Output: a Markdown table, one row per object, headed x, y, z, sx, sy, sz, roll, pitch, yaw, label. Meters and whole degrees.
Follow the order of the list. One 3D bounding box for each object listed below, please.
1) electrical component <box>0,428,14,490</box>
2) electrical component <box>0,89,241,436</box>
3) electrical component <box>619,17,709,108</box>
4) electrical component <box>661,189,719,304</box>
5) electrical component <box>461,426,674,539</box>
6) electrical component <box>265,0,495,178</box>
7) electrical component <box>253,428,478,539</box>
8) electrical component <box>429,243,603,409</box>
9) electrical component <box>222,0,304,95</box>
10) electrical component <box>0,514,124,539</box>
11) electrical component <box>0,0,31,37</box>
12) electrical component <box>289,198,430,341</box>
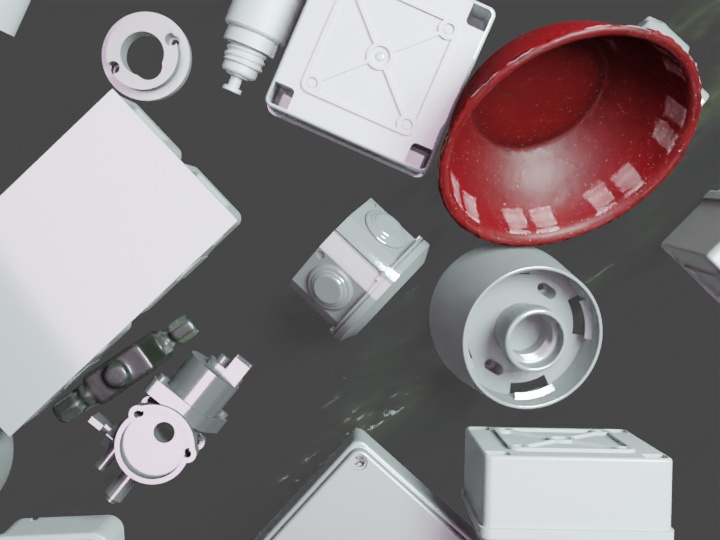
| x | y | z | sx | sy | sz | roll | pitch | yaw | label |
| --- | --- | --- | --- | --- | --- | --- | --- | --- | --- |
| -0.269 | 0.113 | 0.665 | 0.108 | 0.060 | 0.108 | 0 | 93 | 0 | electrical component |
| -0.176 | -0.005 | 0.659 | 0.186 | 0.060 | 0.105 | -43 | 93 | 2 | electrical component |
| 0.187 | -0.122 | 0.664 | 0.062 | 0.043 | 0.043 | 42 | 92 | -4 | electrical component |
| 0.247 | 0.006 | 0.640 | 0.109 | 0.108 | 0.056 | 44 | 95 | -3 | electrical component |
| 0.120 | 0.129 | 0.646 | 0.109 | 0.109 | 0.056 | 1 | 91 | -1 | electrical component |
| 0.012 | -0.126 | 0.656 | 0.109 | 0.056 | 0.108 | 24 | 93 | -2 | electrical component |
| 0.002 | 0.175 | 0.673 | 0.109 | 0.056 | 0.108 | 42 | 92 | -3 | electrical component |
| 0.099 | 0.036 | 0.674 | 0.099 | 0.064 | 0.099 | -2 | 102 | -11 | electrical component |
| -0.065 | -0.146 | 0.662 | 0.040 | 0.040 | 0.078 | 23 | 93 | -2 | electrical component |
| -0.189 | 0.216 | 0.674 | 0.078 | 0.057 | 0.113 | -2 | 93 | 0 | electrical component |
| -0.215 | -0.189 | 0.657 | 0.043 | 0.043 | 0.081 | 26 | 93 | -2 | electrical component |
| 0.000 | 0.000 | 0.653 | 0.051 | 0.080 | 0.080 | 43 | 92 | 2 | electrical component |
